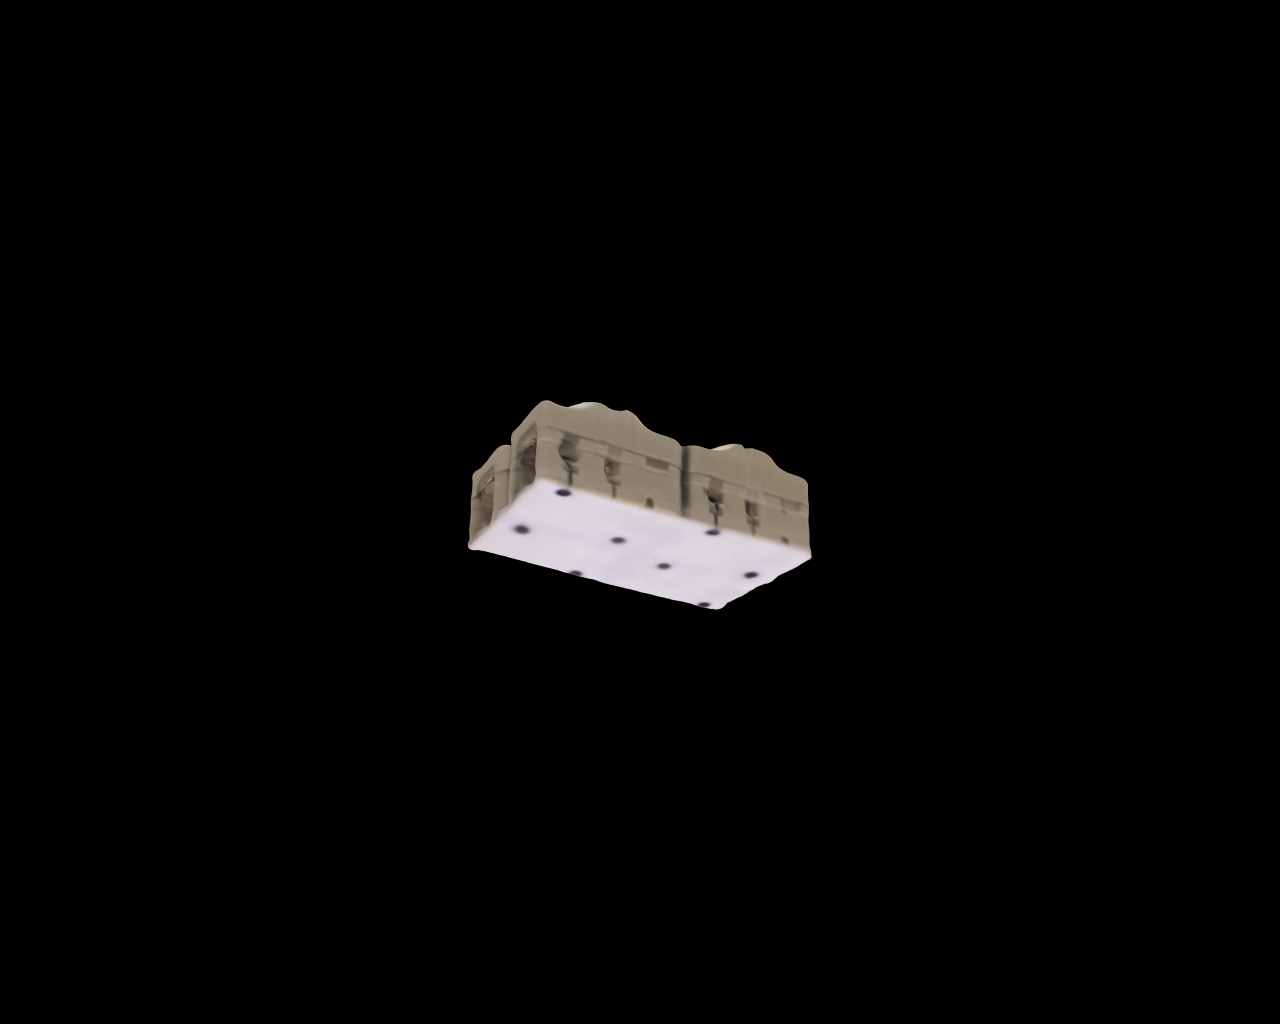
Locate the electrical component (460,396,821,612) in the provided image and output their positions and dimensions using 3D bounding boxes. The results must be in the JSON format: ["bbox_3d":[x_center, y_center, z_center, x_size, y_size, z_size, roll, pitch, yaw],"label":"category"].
[{"bbox_3d":[0.001,-0.003,0.650,0.186,0.060,0.105,15,-32,-27],"label":"electrical component"}]
